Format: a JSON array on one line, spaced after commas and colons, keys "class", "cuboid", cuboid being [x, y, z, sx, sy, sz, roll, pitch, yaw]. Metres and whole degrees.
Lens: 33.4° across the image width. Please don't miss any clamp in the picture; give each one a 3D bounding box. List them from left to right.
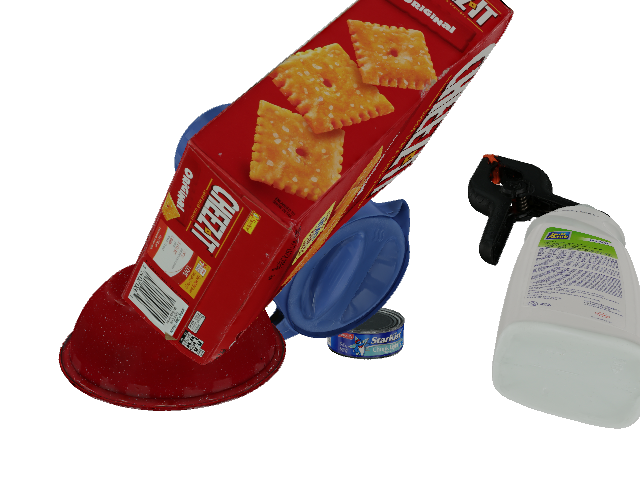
[{"class": "clamp", "cuboid": [0.195, -0.035, 0.993, 0.120, 0.039, 0.171, -3, 33, -1]}]

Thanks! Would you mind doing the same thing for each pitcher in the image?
[{"class": "pitcher", "cuboid": [-0.045, -0.022, 1.004, 0.148, 0.145, 0.243, -11, 40, -35]}]

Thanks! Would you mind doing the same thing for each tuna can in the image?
[{"class": "tuna can", "cuboid": [0.049, 0.101, 1.175, 0.086, 0.034, 0.086, 0, 15, 0]}]

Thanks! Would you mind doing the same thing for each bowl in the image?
[{"class": "bowl", "cuboid": [-0.104, 0.055, 0.756, 0.162, 0.055, 0.162, 2, 23, -1]}]

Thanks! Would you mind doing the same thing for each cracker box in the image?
[{"class": "cracker box", "cuboid": [-0.001, -0.045, 0.589, 0.213, 0.072, 0.164, -44, -6, -35]}]

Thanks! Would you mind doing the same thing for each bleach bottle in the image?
[{"class": "bleach bottle", "cuboid": [0.190, 0.034, 0.772, 0.103, 0.068, 0.250, 13, 27, 13]}]
